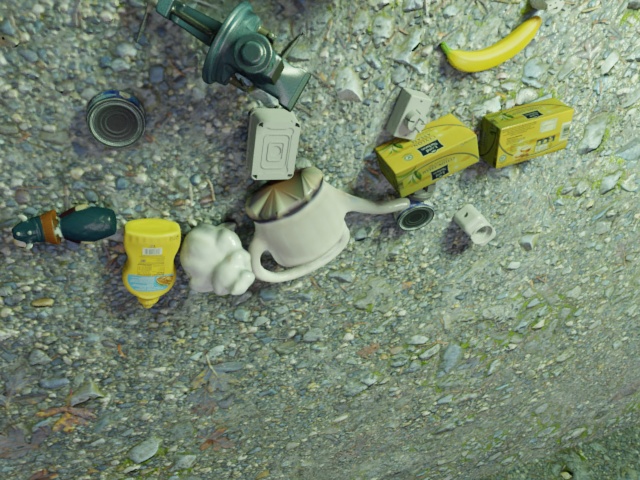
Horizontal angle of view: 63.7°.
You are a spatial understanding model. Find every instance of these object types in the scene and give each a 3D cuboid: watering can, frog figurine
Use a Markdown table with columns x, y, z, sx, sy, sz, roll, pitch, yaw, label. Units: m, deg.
| x | y | z | sx | sy | sz | roll | pitch | yaw | label |
| --- | --- | --- | --- | --- | --- | --- | --- | --- | --- |
| 0.003 | -0.050 | 0.984 | 0.349 | 0.106 | 0.219 | -32 | 132 | -6 | watering can |
| -0.188 | 0.046 | 0.934 | 0.121 | 0.163 | 0.136 | 30 | 110 | -36 | frog figurine |
